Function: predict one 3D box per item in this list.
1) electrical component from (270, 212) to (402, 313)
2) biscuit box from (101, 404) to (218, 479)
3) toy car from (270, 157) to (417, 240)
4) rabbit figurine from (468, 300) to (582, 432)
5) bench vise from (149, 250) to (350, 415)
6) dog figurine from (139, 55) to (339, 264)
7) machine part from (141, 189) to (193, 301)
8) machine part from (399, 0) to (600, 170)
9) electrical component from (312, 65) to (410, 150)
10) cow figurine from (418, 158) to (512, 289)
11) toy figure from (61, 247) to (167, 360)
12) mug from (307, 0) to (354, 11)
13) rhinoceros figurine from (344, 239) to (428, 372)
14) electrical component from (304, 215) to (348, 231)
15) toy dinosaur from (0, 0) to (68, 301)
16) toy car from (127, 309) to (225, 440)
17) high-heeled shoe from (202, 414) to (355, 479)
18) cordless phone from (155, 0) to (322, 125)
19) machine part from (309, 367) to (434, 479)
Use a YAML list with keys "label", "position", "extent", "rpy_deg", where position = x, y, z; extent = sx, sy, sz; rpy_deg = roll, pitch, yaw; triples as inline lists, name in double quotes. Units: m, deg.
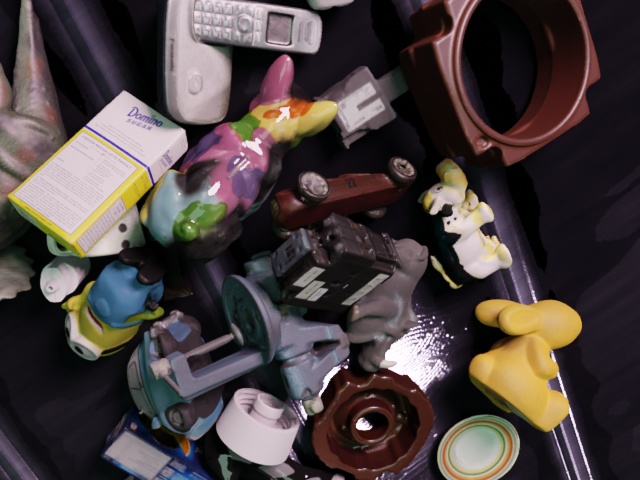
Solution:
- label: "electrical component"
  position: [0.012, 0.029, 0.629]
  extent: [0.134, 0.058, 0.115]
  rpy_deg: [18, 130, -44]
- label: "biscuit box"
  position: [-0.203, 0.319, 0.765]
  extent: [0.202, 0.063, 0.059]
  rpy_deg: [39, 99, -16]
- label: "toy car"
  position: [0.029, -0.054, 0.634]
  extent: [0.202, 0.053, 0.089]
  rpy_deg: [-17, 154, -35]
- label: "rabbit figurine"
  position: [0.289, 0.149, 0.758]
  extent: [0.162, 0.122, 0.173]
  rpy_deg: [44, 84, -7]
- label: "bench vise"
  position: [-0.088, 0.138, 0.672]
  extent: [0.240, 0.129, 0.223]
  rpy_deg: [-20, 103, -32]
- label: "dog figurine"
  position: [-0.083, -0.093, 0.597]
  extent: [0.108, 0.191, 0.219]
  rpy_deg: [42, 114, -10]
- label: "machine part"
  position: [-0.194, 0.008, 0.669]
  extent: [0.039, 0.084, 0.138]
  rpy_deg: [-20, 119, -22]
- label: "machine part"
  position: [0.209, -0.198, 0.614]
  extent: [0.201, 0.087, 0.201]
  rpy_deg: [-31, 107, -13]
- label: "electrical component"
  position: [0.058, -0.172, 0.650]
  extent: [0.119, 0.048, 0.074]
  rpy_deg: [-36, 108, 5]
- label: "cow figurine"
  position: [0.174, -0.019, 0.703]
  extent: [0.098, 0.068, 0.167]
  rpy_deg: [-30, 107, 9]
- label: "toy figure"
  position: [-0.242, 0.081, 0.652]
  extent: [0.089, 0.082, 0.180]
  rpy_deg: [12, 132, -46]
- label: "mug"
  position: [0.017, -0.314, 0.591]
  extent: [0.110, 0.081, 0.107]
  rpy_deg: [-13, 119, -11]
- label: "rhinoceros figurine"
  position: [0.086, 0.085, 0.725]
  extent: [0.112, 0.073, 0.190]
  rpy_deg: [13, 103, -22]
- label: "electrical component"
  position: [0.000, -0.003, 0.700]
  extent: [0.102, 0.045, 0.078]
  rpy_deg: [2, 87, -9]
- label: "toy dinosaur"
  position: [-0.364, -0.074, 0.604]
  extent: [0.192, 0.131, 0.404]
  rpy_deg: [35, 93, -33]
- label: "toy car"
  position: [-0.200, 0.180, 0.705]
  extent: [0.103, 0.109, 0.161]
  rpy_deg: [-16, 100, 17]
- label: "high-heeled shoe"
  position: [-0.055, 0.324, 0.799]
  extent: [0.248, 0.145, 0.086]
  rpy_deg: [10, 140, -37]
- label: "cordless phone"
  position: [-0.092, -0.203, 0.611]
  extent: [0.184, 0.089, 0.146]
  rpy_deg: [0, 107, -17]
- label: "machine part"
  position: [0.073, 0.261, 0.782]
  extent: [0.179, 0.056, 0.179]
  rpy_deg: [-2, 107, -7]
